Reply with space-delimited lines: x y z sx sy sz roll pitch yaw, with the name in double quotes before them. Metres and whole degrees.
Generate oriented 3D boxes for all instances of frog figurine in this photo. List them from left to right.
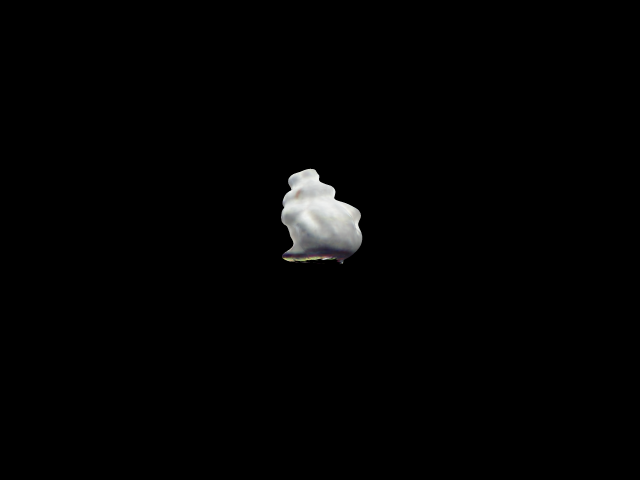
"frog figurine" 0.003 -0.043 0.850 0.137 0.161 0.122 2 -9 -15
